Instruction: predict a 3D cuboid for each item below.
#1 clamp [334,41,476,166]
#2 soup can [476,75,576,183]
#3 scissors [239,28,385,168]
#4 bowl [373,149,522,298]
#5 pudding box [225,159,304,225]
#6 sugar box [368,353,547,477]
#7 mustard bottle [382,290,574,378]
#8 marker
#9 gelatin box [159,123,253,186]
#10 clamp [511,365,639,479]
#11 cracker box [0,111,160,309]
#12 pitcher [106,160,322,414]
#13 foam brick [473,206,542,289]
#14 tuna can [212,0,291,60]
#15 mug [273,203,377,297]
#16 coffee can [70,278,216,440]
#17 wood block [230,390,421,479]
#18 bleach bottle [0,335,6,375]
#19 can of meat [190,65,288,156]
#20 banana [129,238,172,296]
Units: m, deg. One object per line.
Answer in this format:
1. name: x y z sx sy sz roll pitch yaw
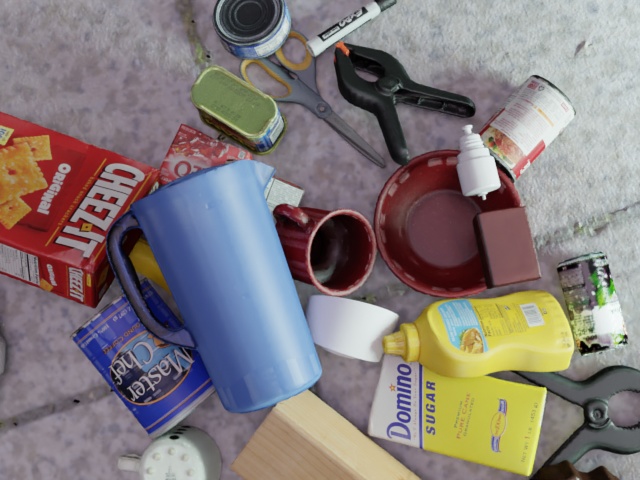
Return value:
1. clamp: 0.072 -0.154 1.172 0.172 0.039 0.120 33 54 19
2. soup can: 0.220 -0.122 1.164 0.068 0.068 0.102 43 87 7
3. scissors: 0.005 -0.168 1.210 0.202 0.016 0.096 28 87 6
4. bowl: 0.139 -0.015 1.164 0.162 0.055 0.162 0 84 4
5. pudding box: -0.080 -0.022 1.174 0.090 0.039 0.113 23 84 -18
6. sugar box: 0.145 0.183 1.132 0.176 0.048 0.093 11 85 15
7. mustard bottle: 0.160 0.101 1.118 0.191 0.058 0.096 -4 42 -10
8. marker: 0.038 -0.247 1.206 0.121 0.020 0.020 -34 83 -9
9. gelatin box: -0.130 -0.080 1.202 0.089 0.030 0.073 24 85 6
10. clamp: 0.287 0.178 1.144 0.210 0.036 0.164 -17 84 5
11. cracker box: -0.303 -0.040 1.152 0.214 0.072 0.164 20 51 7
12. pitcher: -0.098 0.050 1.080 0.149 0.144 0.243 -19 94 38
13. foam brick: 0.192 0.008 1.104 0.051 0.053 0.078 -12 84 2
14. tuna can: -0.077 -0.249 1.205 0.086 0.033 0.086 -3 72 10
15. mug: -0.007 0.001 1.138 0.117 0.082 0.093 43 72 -33
16. coffee can: -0.182 0.126 1.138 0.103 0.103 0.140 -38 91 -1
17. wood block: 0.022 0.256 1.116 0.206 0.090 0.090 37 107 7
18. bleach bottle: -0.421 0.069 1.191 0.102 0.068 0.251 -20 85 3
19. can of meat: -0.090 -0.143 1.179 0.102 0.084 0.057 32 86 6
20. banana: -0.194 0.036 1.194 0.198 0.037 0.070 19 108 7
